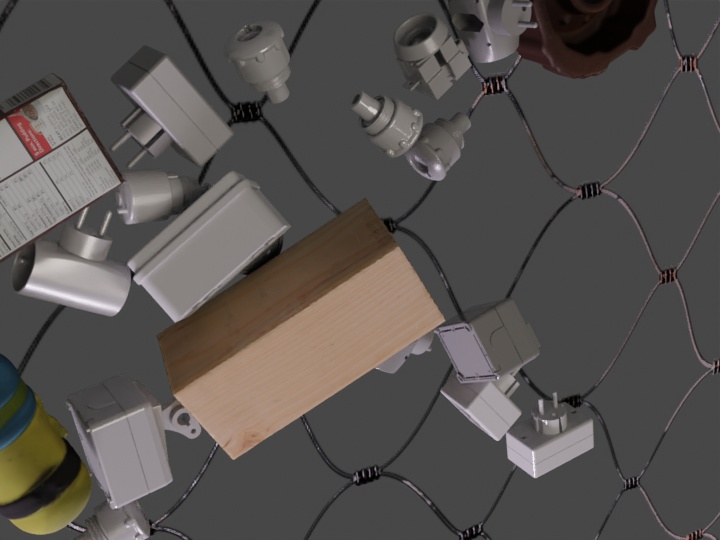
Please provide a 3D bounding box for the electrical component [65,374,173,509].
[{"bbox_3d":[-0.189,0.141,0.869,0.061,0.062,0.096,-22,119,-24],"label":"electrical component"}]

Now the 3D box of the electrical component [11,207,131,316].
[{"bbox_3d":[-0.210,-0.011,0.806,0.077,0.043,0.079,18,98,-36],"label":"electrical component"}]

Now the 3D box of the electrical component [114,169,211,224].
[{"bbox_3d":[-0.152,-0.058,0.826,0.078,0.040,0.040,-8,113,-31],"label":"electrical component"}]

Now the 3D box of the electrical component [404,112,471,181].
[{"bbox_3d":[0.072,-0.113,0.948,0.062,0.048,0.048,-46,127,-18],"label":"electrical component"}]

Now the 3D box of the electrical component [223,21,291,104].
[{"bbox_3d":[-0.074,-0.159,0.835,0.048,0.048,0.062,-38,132,-15],"label":"electrical component"}]

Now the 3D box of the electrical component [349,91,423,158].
[{"bbox_3d":[0.019,-0.128,0.908,0.062,0.048,0.048,32,90,-31],"label":"electrical component"}]

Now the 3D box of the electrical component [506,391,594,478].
[{"bbox_3d":[0.201,0.164,1.140,0.083,0.047,0.075,-21,120,-25],"label":"electrical component"}]

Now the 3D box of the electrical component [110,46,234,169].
[{"bbox_3d":[-0.153,-0.109,0.801,0.075,0.047,0.083,-46,126,-8],"label":"electrical component"}]

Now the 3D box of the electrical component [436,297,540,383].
[{"bbox_3d":[0.120,0.067,1.025,0.061,0.096,0.061,-28,92,-21],"label":"electrical component"}]

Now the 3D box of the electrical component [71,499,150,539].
[{"bbox_3d":[-0.210,0.216,0.898,0.062,0.048,0.048,-32,123,-11],"label":"electrical component"}]

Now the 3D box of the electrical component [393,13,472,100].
[{"bbox_3d":[0.058,-0.183,0.910,0.066,0.048,0.055,-46,134,-9],"label":"electrical component"}]

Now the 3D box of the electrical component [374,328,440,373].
[{"bbox_3d":[0.042,0.056,0.996,0.079,0.043,0.077,20,97,-37],"label":"electrical component"}]

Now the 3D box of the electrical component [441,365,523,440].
[{"bbox_3d":[0.134,0.117,1.078,0.076,0.047,0.065,-49,127,-6],"label":"electrical component"}]

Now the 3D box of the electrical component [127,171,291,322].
[{"bbox_3d":[-0.115,-0.019,0.825,0.113,0.078,0.057,-41,91,2],"label":"electrical component"}]

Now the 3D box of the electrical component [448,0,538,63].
[{"bbox_3d":[0.118,-0.218,0.913,0.043,0.079,0.077,-39,125,-26],"label":"electrical component"}]
